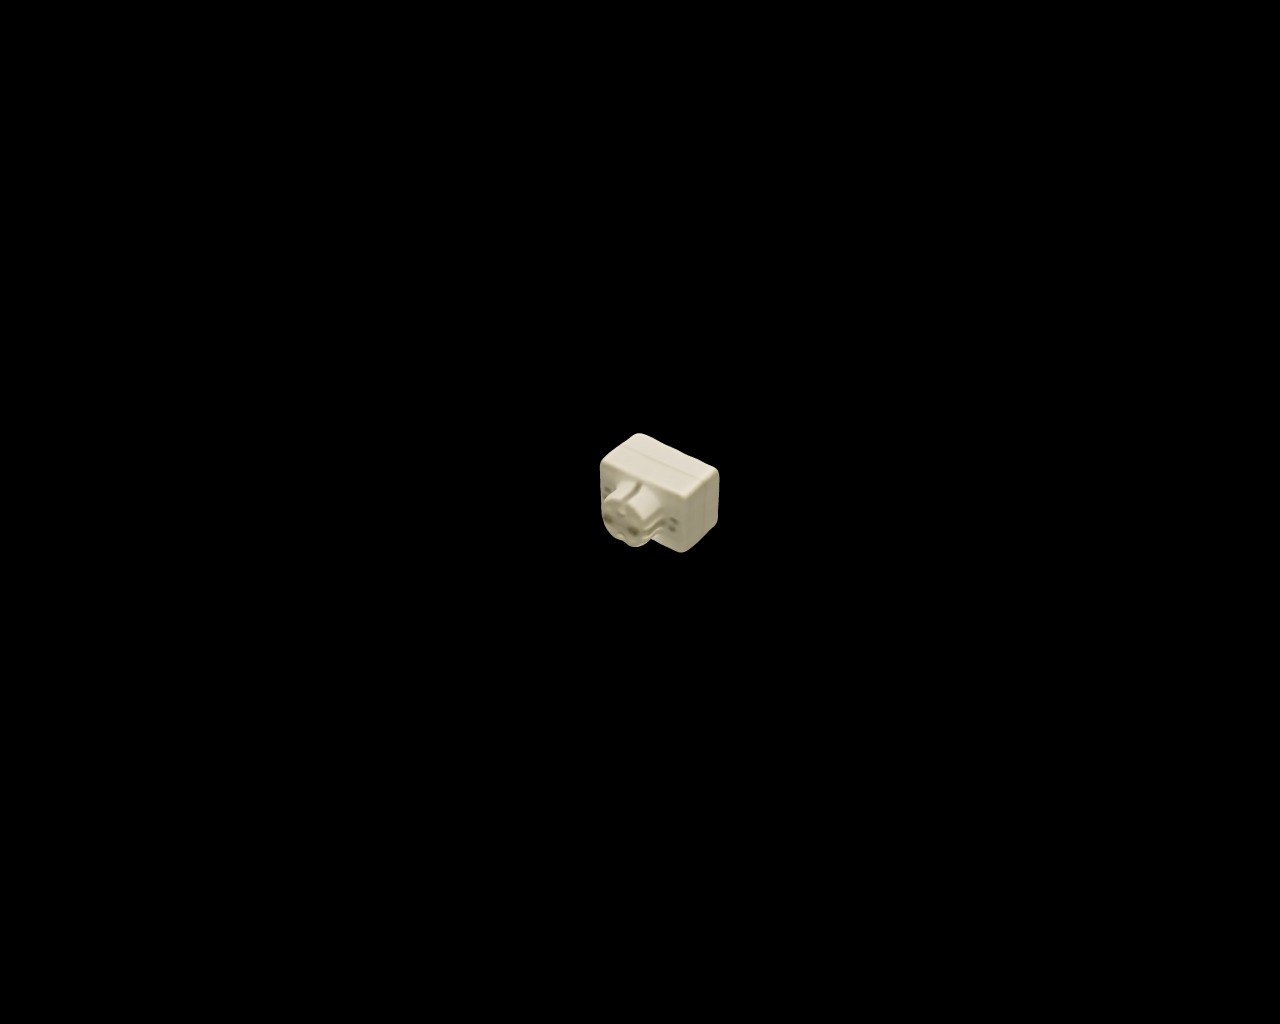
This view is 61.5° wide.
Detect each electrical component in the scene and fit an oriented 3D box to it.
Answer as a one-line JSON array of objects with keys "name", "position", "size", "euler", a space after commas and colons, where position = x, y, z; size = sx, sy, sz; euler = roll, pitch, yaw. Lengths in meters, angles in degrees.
[{"name": "electrical component", "position": [0.001, -0.003, 0.650], "size": [0.066, 0.047, 0.077], "euler": [26, 46, 28]}]
